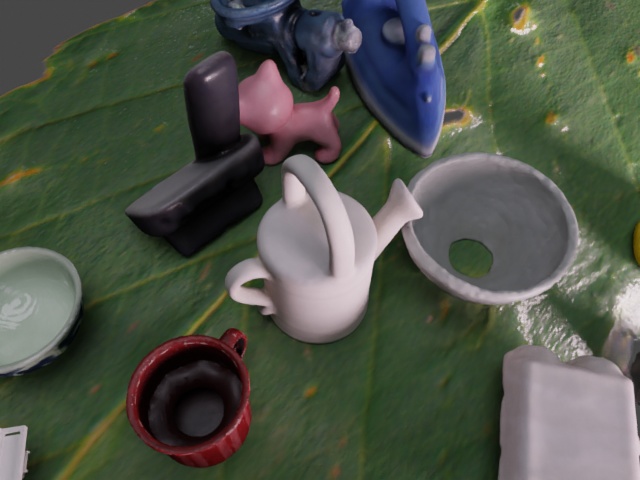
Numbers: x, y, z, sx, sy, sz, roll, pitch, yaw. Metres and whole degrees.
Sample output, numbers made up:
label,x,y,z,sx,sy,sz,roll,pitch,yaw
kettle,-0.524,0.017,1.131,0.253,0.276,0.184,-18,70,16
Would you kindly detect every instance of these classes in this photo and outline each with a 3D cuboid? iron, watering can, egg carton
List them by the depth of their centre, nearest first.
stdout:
label,x,y,z,sx,sy,sz,roll,pitch,yaw
egg carton,0.197,0.161,0.461,0.107,0.069,0.150,10,58,6
watering can,0.003,0.000,0.488,0.100,0.194,0.173,37,64,21
iron,0.100,-0.238,0.674,0.118,0.141,0.258,-10,58,-7

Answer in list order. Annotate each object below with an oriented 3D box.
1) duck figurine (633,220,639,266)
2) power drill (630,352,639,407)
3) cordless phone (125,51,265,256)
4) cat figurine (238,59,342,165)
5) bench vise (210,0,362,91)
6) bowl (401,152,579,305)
label,x,y,z,sx,sy,sz,roll,pitch,yaw
duck figurine,0.364,-0.013,0.566,0.077,0.086,0.105,31,62,18
power drill,0.340,0.092,0.425,0.229,0.208,0.076,32,63,19
cordless phone,-0.126,-0.085,0.546,0.094,0.185,0.148,37,64,21
cat figurine,-0.038,-0.142,0.624,0.128,0.118,0.067,-5,57,-4
bench vise,-0.038,-0.299,0.664,0.207,0.220,0.121,16,58,10
bowl,0.157,-0.002,0.562,0.167,0.075,0.167,0,57,0
